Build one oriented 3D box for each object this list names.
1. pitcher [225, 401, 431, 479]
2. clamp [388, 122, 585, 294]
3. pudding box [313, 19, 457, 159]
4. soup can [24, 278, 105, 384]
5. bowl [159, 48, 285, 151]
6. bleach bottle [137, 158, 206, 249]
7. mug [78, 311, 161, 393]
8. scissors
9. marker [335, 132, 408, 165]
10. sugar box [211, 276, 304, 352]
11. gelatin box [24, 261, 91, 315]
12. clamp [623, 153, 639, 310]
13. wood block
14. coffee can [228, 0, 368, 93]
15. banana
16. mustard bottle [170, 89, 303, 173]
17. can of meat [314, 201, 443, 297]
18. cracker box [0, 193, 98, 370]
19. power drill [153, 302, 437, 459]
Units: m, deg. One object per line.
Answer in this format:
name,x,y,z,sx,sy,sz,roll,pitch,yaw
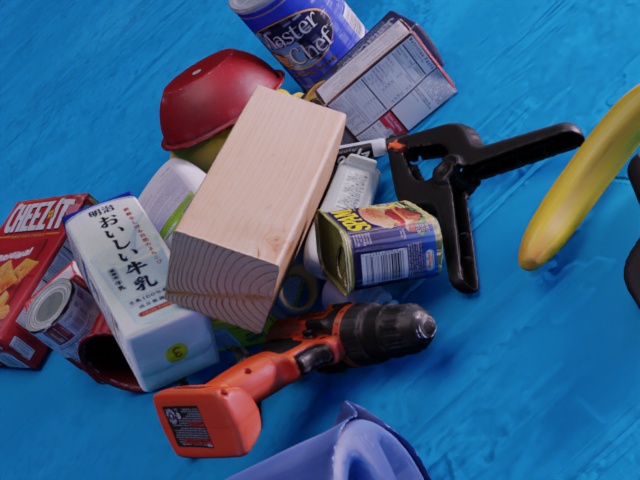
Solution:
pitcher,-0.040,0.232,0.747,0.243,0.145,0.149,-28,12,28
clamp,0.118,-0.045,0.938,0.164,0.036,0.210,-57,33,-6
pudding box,0.065,-0.147,1.048,0.113,0.090,0.039,-40,36,7
soup can,-0.245,0.094,1.104,0.069,0.102,0.068,-26,39,24
bowl,-0.121,-0.166,1.186,0.162,0.055,0.162,-27,22,12
bleach bottle,-0.133,-0.009,1.075,0.102,0.068,0.251,-56,22,6
mug,-0.170,0.092,1.053,0.117,0.093,0.081,3,47,15
scissors,-0.007,0.001,1.000,0.201,0.096,0.016,-39,-7,-39
marker,0.033,-0.086,1.044,0.121,0.020,0.020,-10,43,7
sugar box,-0.054,0.020,1.039,0.094,0.048,0.176,-14,42,35
gelatin box,-0.260,0.076,1.149,0.073,0.089,0.030,-40,38,6
clamp,0.254,-0.006,0.763,0.120,0.039,0.171,-3,50,55
wood block,-0.053,-0.032,0.932,0.090,0.091,0.206,106,-176,-46
coffee can,-0.019,-0.244,1.187,0.103,0.140,0.103,-27,39,24
banana,0.214,-0.057,0.836,0.037,0.069,0.198,37,90,12
mustard bottle,-0.076,-0.123,1.192,0.192,0.058,0.096,-16,33,34
can of meat,0.048,0.004,0.900,0.084,0.057,0.102,-9,17,-12
cracker box,-0.356,0.047,1.289,0.164,0.072,0.213,-3,52,43
power drill,-0.022,0.104,0.836,0.187,0.057,0.185,-26,7,-41
